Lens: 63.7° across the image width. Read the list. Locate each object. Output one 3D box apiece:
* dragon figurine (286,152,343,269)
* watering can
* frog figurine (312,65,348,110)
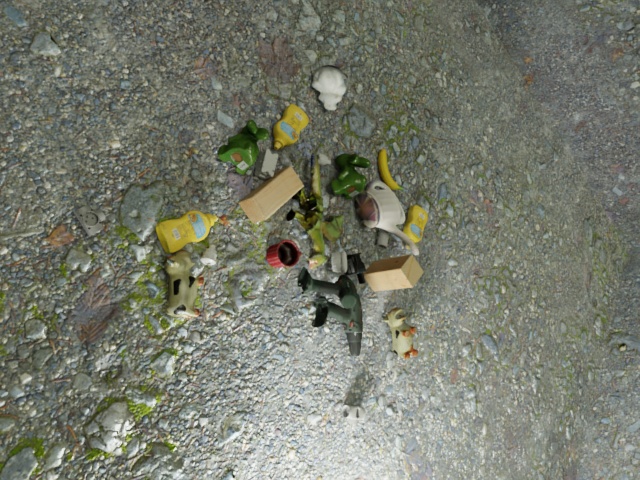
[{"bbox_3d":[0.006,-0.095,1.893,0.239,0.122,0.417,36,60,-46],"label":"dragon figurine"},{"bbox_3d":[0.265,-0.089,2.050,0.225,0.102,0.352,-6,65,-40],"label":"watering can"},{"bbox_3d":[0.033,-0.594,2.010,0.137,0.121,0.161,15,78,-1],"label":"frog figurine"}]
